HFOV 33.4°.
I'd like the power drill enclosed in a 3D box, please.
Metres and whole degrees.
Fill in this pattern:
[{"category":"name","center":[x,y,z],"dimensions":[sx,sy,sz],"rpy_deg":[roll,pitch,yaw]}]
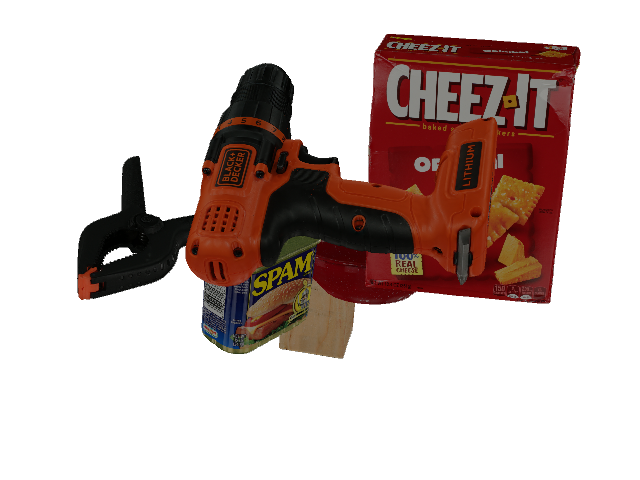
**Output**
[{"category":"power drill","center":[0.017,-0.045,0.687],"dimensions":[0.188,0.184,0.057],"rpy_deg":[3,-39,10]}]

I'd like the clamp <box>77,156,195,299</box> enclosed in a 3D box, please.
[{"category":"clamp","center":[-0.175,-0.012,1.035],"dimensions":[0.165,0.036,0.209],"rpy_deg":[25,40,22]}]

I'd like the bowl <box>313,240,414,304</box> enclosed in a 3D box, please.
[{"category":"bowl","center":[0.050,0.024,1.090],"dimensions":[0.162,0.055,0.162],"rpy_deg":[1,17,-1]}]

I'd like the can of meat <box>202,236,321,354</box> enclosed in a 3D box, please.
[{"category":"can of meat","center":[-0.050,0.035,0.873],"dimensions":[0.058,0.084,0.101],"rpy_deg":[29,36,32]}]

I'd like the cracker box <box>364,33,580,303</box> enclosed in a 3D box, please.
[{"category":"cracker box","center":[0.125,-0.058,0.905],"dimensions":[0.164,0.214,0.072],"rpy_deg":[6,24,11]}]

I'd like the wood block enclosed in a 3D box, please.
[{"category":"wood block","center":[0.002,0.038,1.401],"dimensions":[0.090,0.206,0.090],"rpy_deg":[8,23,7]}]
